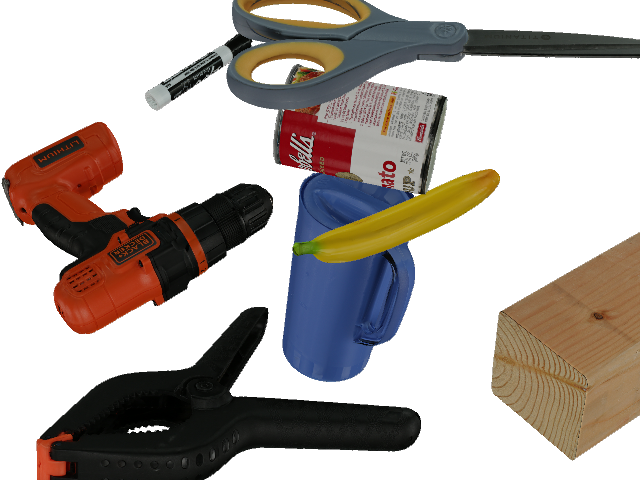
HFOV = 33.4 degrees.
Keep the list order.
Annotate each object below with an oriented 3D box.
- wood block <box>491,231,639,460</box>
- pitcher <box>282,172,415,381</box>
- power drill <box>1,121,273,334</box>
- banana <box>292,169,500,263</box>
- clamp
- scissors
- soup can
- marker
[{"bbox_3d":[0.240,0.065,0.819,0.205,0.090,0.091,-25,44,-25],"label":"wood block"},{"bbox_3d":[0.030,0.051,1.222,0.145,0.243,0.149,14,38,4],"label":"pitcher"},{"bbox_3d":[-0.154,-0.024,0.848,0.184,0.057,0.188,-30,45,-22],"label":"power drill"},{"bbox_3d":[0.074,-0.016,0.985,0.198,0.037,0.069,-22,-3,10],"label":"banana"},{"bbox_3d":[-0.069,0.094,0.624,0.209,0.036,0.165,-9,26,-31],"label":"clamp"},{"bbox_3d":[0.044,-0.082,0.491,0.202,0.016,0.096,15,49,18],"label":"scissors"},{"bbox_3d":[0.027,-0.073,0.704,0.102,0.068,0.068,13,2,8],"label":"soup can"},{"bbox_3d":[-0.108,-0.156,0.972,0.121,0.020,0.020,-39,21,-28],"label":"marker"}]
